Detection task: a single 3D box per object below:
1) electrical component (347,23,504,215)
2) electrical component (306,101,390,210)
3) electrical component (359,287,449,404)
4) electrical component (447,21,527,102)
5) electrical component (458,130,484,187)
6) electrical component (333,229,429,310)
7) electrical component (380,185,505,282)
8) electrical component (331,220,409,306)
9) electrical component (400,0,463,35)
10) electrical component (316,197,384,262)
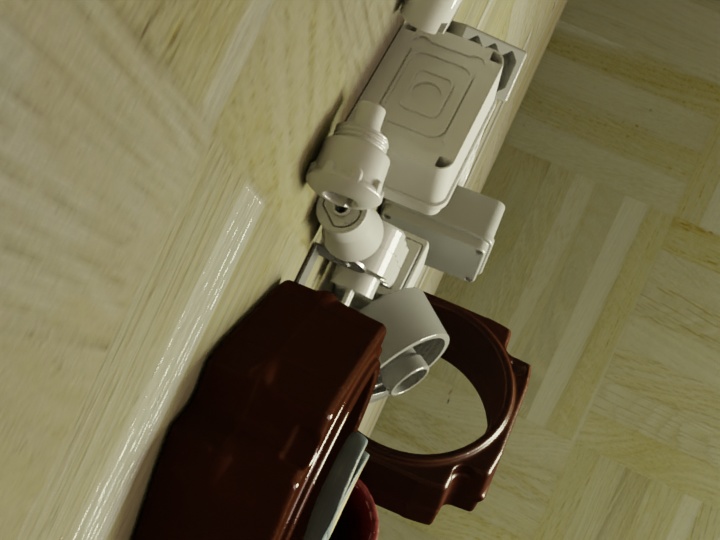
[{"bbox_3d":[0.042,-0.102,0.728,0.057,0.078,0.113,97,18,-60],"label":"electrical component"},{"bbox_3d":[-0.002,-0.070,0.644,0.048,0.048,0.062,87,21,-76],"label":"electrical component"},{"bbox_3d":[0.027,0.072,0.923,0.108,0.060,0.108,-30,158,-13],"label":"electrical component"},{"bbox_3d":[0.097,-0.187,0.951,0.047,0.066,0.076,-67,-158,11],"label":"electrical component"},{"bbox_3d":[0.080,-0.113,1.065,0.095,0.059,0.053,102,14,-61],"label":"electrical component"},{"bbox_3d":[0.016,0.009,0.982,0.061,0.062,0.096,98,17,-67],"label":"electrical component"},{"bbox_3d":[0.077,-0.044,1.056,0.078,0.113,0.057,101,12,-63],"label":"electrical component"},{"bbox_3d":[0.000,0.000,0.864,0.138,0.052,0.073,54,61,-83],"label":"electrical component"},{"bbox_3d":[0.050,-0.180,0.687,0.046,0.040,0.040,-63,176,38],"label":"electrical component"},{"bbox_3d":[-0.009,-0.034,0.734,0.044,0.044,0.065,-65,169,-9],"label":"electrical component"}]
